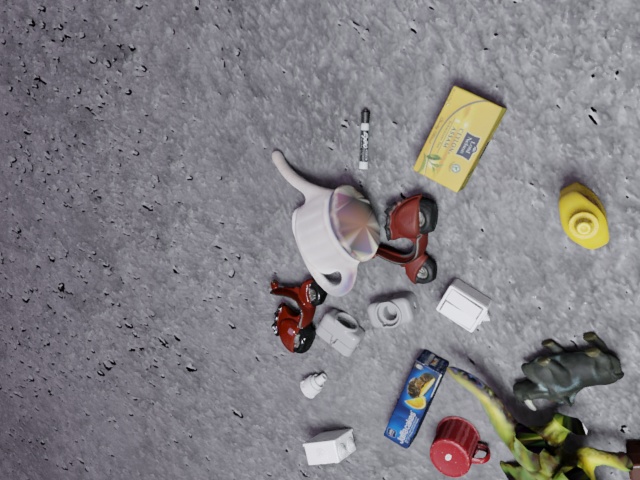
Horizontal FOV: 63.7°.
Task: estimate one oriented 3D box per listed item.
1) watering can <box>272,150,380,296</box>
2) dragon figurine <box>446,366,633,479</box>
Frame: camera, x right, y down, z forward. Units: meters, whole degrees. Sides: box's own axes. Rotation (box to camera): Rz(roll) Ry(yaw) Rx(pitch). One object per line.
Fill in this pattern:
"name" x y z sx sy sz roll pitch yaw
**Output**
"watering can" 0.003 -0.054 1.064 0.222 0.105 0.349 -25 84 52
"dragon figurine" 0.389 0.407 0.936 0.415 0.124 0.237 35 141 29
